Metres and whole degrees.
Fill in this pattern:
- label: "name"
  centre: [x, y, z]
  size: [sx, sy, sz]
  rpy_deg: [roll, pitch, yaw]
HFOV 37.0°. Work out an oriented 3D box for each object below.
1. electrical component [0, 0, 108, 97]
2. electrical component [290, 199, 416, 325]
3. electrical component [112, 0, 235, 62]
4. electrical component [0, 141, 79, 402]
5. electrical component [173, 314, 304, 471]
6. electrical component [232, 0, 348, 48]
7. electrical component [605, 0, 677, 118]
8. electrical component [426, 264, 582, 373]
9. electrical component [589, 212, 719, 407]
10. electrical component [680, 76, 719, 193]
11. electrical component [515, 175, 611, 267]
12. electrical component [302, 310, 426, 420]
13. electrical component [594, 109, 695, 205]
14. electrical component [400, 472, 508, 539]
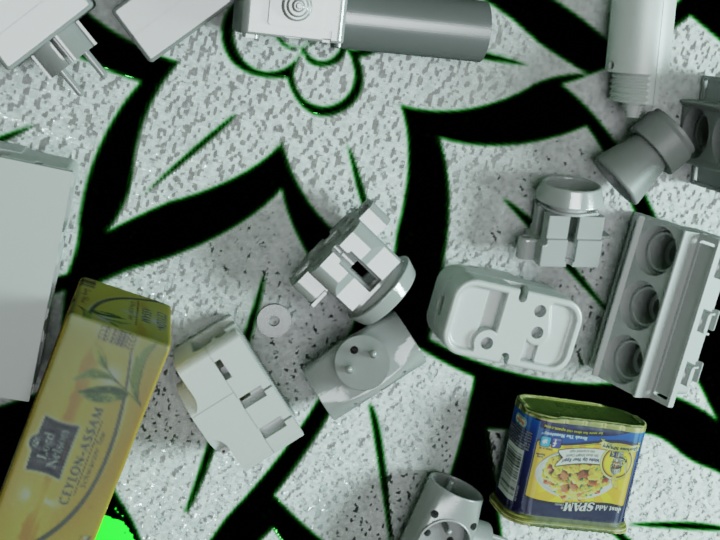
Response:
- label: "electrical component"
  centre: [-0.189, -0.144, 0.663]
  size: [0.066, 0.047, 0.076]
  rpy_deg: [-38, 108, 0]
- label: "electrical component"
  centre: [0.000, 0.000, 0.731]
  size: [0.057, 0.058, 0.078]
  rpy_deg: [44, 92, -15]
- label: "electrical component"
  centre: [-0.127, -0.180, 0.666]
  size: [0.066, 0.047, 0.076]
  rpy_deg: [-36, 108, 0]
- label: "electrical component"
  centre: [-0.238, -0.003, 0.680]
  size: [0.089, 0.061, 0.150]
  rpy_deg: [11, 101, -14]
- label: "electrical component"
  centre: [-0.088, 0.086, 0.738]
  size: [0.056, 0.050, 0.089]
  rpy_deg: [-32, 107, -3]
- label: "electrical component"
  centre: [-0.043, -0.171, 0.659]
  size: [0.062, 0.096, 0.061]
  rpy_deg: [4, 103, -12]
- label: "electrical component"
  centre: [0.191, -0.146, 0.740]
  size: [0.043, 0.043, 0.081]
  rpy_deg: [0, 104, -11]
- label: "electrical component"
  centre: [0.099, 0.032, 0.757]
  size: [0.095, 0.059, 0.053]
  rpy_deg: [13, 101, -14]
- label: "electrical component"
  centre: [0.221, 0.028, 0.777]
  size: [0.063, 0.079, 0.121]
  rpy_deg: [6, 103, -35]
- label: "electrical component"
  centre: [0.274, -0.088, 0.730]
  size: [0.063, 0.121, 0.078]
  rpy_deg: [-1, 104, -13]
- label: "electrical component"
  centre: [0.145, -0.035, 0.758]
  size: [0.066, 0.048, 0.055]
  rpy_deg: [1, 111, -11]
- label: "electrical component"
  centre: [0.002, 0.064, 0.737]
  size: [0.077, 0.079, 0.043]
  rpy_deg: [-32, 82, -2]
- label: "electrical component"
  centre: [0.200, -0.080, 0.755]
  size: [0.055, 0.045, 0.045]
  rpy_deg: [-41, 108, 5]
- label: "electrical component"
  centre: [0.073, 0.200, 0.801]
  size: [0.079, 0.044, 0.077]
  rpy_deg: [21, 99, -16]
